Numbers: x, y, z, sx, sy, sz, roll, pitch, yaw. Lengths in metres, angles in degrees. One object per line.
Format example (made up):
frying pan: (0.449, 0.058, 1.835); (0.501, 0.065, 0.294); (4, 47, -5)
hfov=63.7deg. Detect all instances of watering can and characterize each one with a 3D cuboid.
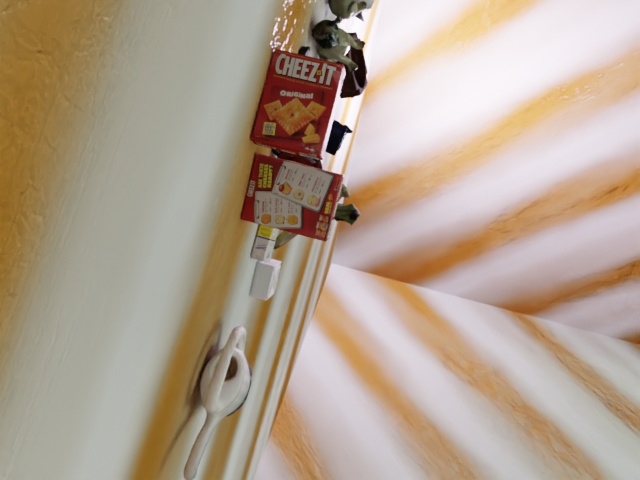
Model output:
watering can: (-0.242, 0.382, 1.235); (0.104, 0.354, 0.220); (14, -23, 6)

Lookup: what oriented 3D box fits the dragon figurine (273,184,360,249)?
dragon figurine: (0.005, -0.083, 1.648); (0.242, 0.119, 0.420); (-3, 33, 14)

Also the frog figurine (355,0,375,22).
frog figurine: (0.129, -0.814, 1.667); (0.139, 0.157, 0.122); (42, 20, 29)
